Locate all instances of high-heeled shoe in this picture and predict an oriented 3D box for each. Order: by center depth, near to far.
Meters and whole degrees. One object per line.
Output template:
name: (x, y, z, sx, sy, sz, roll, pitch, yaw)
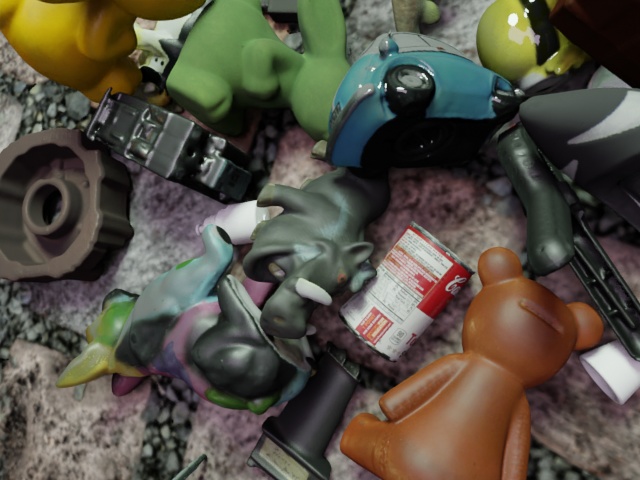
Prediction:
high-heeled shoe: (0.240, -0.009, 0.363, 0.249, 0.086, 0.145, 12, 61, -18)

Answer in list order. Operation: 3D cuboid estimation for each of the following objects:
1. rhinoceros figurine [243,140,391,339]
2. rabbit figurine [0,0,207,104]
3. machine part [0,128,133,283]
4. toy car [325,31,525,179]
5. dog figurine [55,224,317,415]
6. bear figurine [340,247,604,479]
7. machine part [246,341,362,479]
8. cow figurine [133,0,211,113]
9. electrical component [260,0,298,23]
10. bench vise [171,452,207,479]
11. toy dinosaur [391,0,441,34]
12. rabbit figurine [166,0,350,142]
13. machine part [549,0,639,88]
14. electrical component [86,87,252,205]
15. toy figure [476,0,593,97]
rhinoceros figurine: (-0.001, -0.001, 0.448, 0.112, 0.073, 0.190, 31, 49, 4)
rabbit figurine: (-0.183, -0.214, 0.456, 0.173, 0.162, 0.122, -10, 75, 18)
machine part: (-0.288, -0.035, 0.588, 0.180, 0.056, 0.179, -3, 80, 18)
toy car: (0.077, -0.118, 0.438, 0.162, 0.109, 0.103, -8, 67, -20)
dog figurine: (-0.131, 0.102, 0.489, 0.219, 0.108, 0.192, -36, 58, 14)
bear figurine: (0.117, 0.114, 0.421, 0.120, 0.132, 0.196, 33, 70, 2)
machine part: (-0.008, 0.160, 0.482, 0.084, 0.039, 0.138, 28, 93, 27)
cow figurine: (-0.155, -0.193, 0.566, 0.098, 0.068, 0.167, 28, 92, 13)
electrical component: (-0.027, -0.259, 0.557, 0.094, 0.021, 0.063, 10, 84, 19)
bench vise: (-0.080, 0.313, 0.428, 0.241, 0.129, 0.223, -5, 88, 34)
toy dinosaur: (0.104, -0.364, 0.450, 0.198, 0.105, 0.470, 11, 102, -14)
rabbit figurine: (-0.031, -0.154, 0.513, 0.170, 0.121, 0.159, 25, 83, 1)
machine part: (0.272, -0.197, 0.352, 0.201, 0.087, 0.201, 36, 86, -3)
electrical component: (-0.133, -0.083, 0.515, 0.134, 0.115, 0.058, 26, 92, 21)
toy figure: (0.217, -0.189, 0.439, 0.180, 0.082, 0.089, -33, 78, 12)
